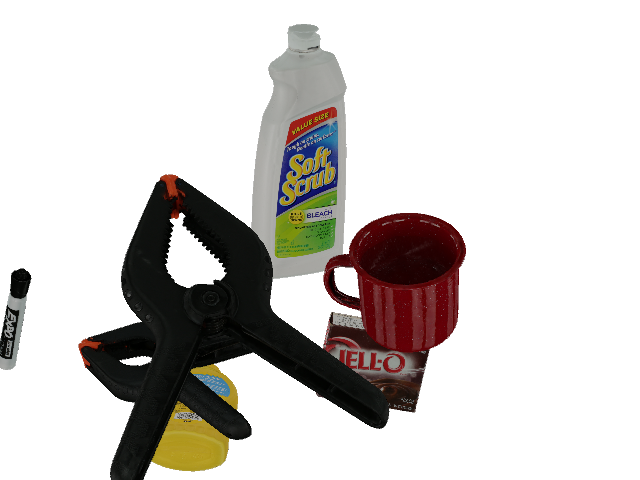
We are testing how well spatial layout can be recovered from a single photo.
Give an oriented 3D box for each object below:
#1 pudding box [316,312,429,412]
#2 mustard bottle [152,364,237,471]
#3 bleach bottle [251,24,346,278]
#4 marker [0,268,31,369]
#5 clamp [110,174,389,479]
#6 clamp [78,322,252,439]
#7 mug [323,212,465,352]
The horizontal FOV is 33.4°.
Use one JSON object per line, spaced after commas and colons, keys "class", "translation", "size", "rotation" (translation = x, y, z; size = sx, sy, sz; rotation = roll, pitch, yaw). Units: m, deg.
{"class": "pudding box", "translation": [0.057, 0.132, 1.162], "size": [0.113, 0.090, 0.039], "rotation": [9, 23, -3]}
{"class": "mustard bottle", "translation": [-0.151, 0.203, 1.303], "size": [0.096, 0.058, 0.191], "rotation": [2, 24, 2]}
{"class": "bleach bottle", "translation": [-0.025, -0.089, 1.066], "size": [0.102, 0.251, 0.068], "rotation": [-8, 28, -16]}
{"class": "marker", "translation": [-0.299, 0.077, 1.043], "size": [0.020, 0.121, 0.020], "rotation": [14, 33, -9]}
{"class": "clamp", "translation": [-0.056, 0.047, 0.654], "size": [0.164, 0.210, 0.036], "rotation": [-7, -33, -13]}
{"class": "clamp", "translation": [-0.115, 0.099, 0.896], "size": [0.172, 0.039, 0.120], "rotation": [15, 39, 16]}
{"class": "mug", "translation": [0.060, 0.037, 0.878], "size": [0.117, 0.081, 0.093], "rotation": [1, 41, 9]}
